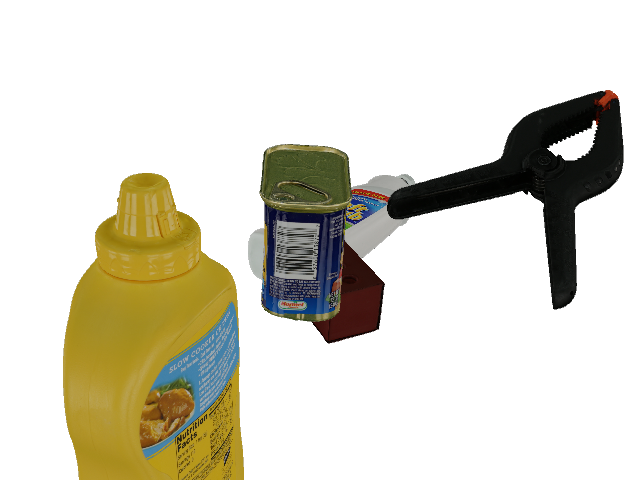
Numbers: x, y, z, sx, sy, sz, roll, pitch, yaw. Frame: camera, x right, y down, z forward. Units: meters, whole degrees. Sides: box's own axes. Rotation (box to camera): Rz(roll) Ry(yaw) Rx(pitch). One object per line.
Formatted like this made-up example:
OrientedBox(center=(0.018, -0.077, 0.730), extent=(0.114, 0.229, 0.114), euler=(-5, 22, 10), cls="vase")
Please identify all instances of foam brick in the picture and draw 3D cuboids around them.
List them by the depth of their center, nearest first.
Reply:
OrientedBox(center=(0.013, 0.042, 0.923), extent=(0.052, 0.051, 0.078), euler=(-13, 36, -25), cls="foam brick")

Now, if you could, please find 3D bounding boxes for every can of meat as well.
OrientedBox(center=(-0.011, -0.006, 0.703), extent=(0.057, 0.084, 0.102), euler=(3, 25, -2), cls="can of meat")

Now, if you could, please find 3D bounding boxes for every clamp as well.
OrientedBox(center=(0.179, -0.043, 0.834), extent=(0.209, 0.036, 0.165), euler=(-37, 56, -22), cls="clamp")

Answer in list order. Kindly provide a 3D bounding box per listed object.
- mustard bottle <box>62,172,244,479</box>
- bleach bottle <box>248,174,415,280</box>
OrientedBox(center=(-0.068, 0.062, 0.449), extent=(0.058, 0.192, 0.096), euler=(14, 30, 22), cls="mustard bottle")
OrientedBox(center=(0.030, -0.022, 1.287), extent=(0.103, 0.068, 0.250), euler=(22, 38, 30), cls="bleach bottle")
